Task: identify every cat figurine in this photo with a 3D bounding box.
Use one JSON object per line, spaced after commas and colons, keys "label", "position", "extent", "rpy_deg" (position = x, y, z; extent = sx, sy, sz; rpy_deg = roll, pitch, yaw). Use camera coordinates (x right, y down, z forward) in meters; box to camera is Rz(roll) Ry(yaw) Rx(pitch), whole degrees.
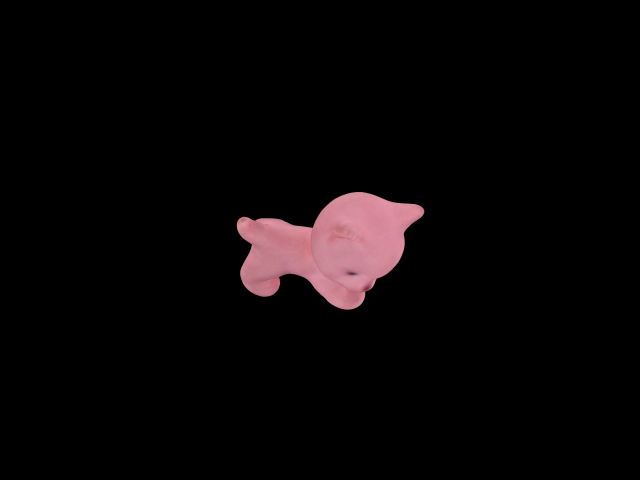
{"label": "cat figurine", "position": [0.004, 0.001, 0.400], "extent": [0.127, 0.118, 0.067], "rpy_deg": [7, 70, 3]}
